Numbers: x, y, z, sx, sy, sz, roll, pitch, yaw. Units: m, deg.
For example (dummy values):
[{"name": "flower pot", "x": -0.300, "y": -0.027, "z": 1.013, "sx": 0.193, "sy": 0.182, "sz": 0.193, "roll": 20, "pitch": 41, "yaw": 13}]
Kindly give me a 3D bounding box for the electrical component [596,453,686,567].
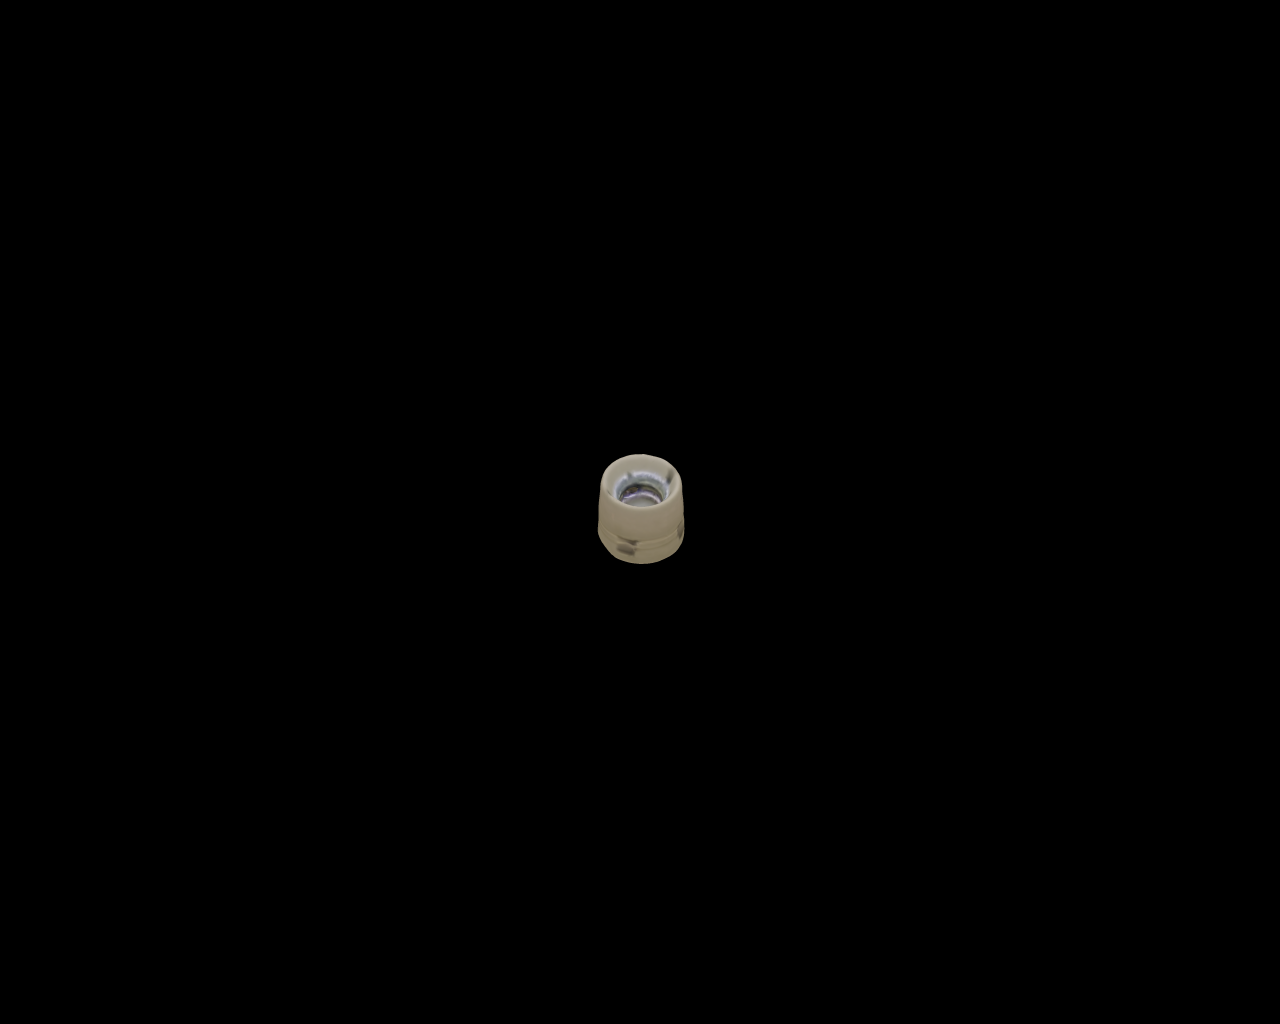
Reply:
[{"name": "electrical component", "x": 0.001, "y": -0.003, "z": 0.650, "sx": 0.055, "sy": 0.055, "sz": 0.047, "roll": 0, "pitch": -44, "yaw": 0}]
